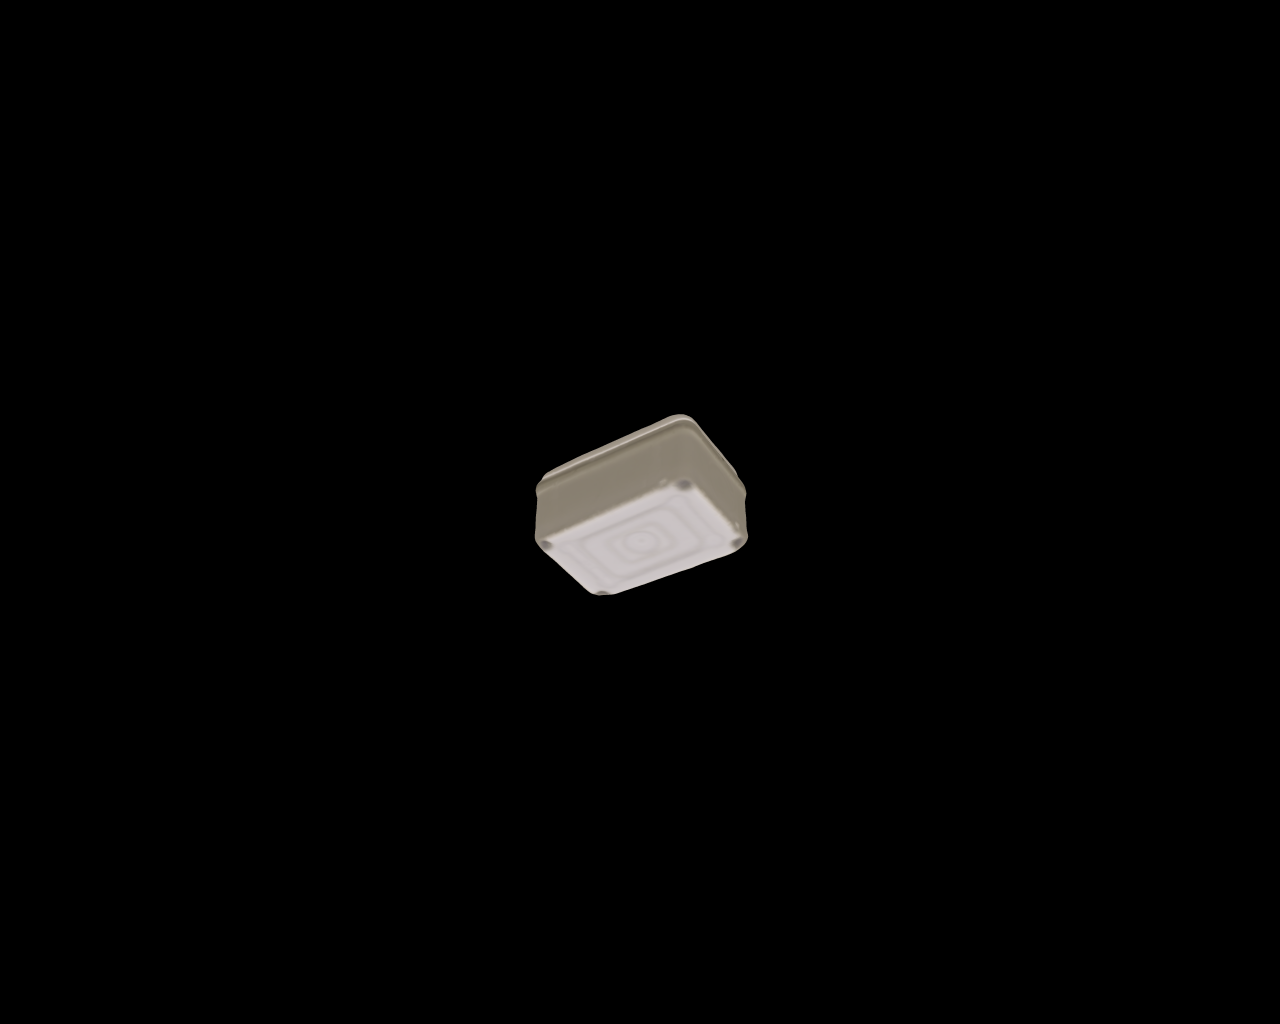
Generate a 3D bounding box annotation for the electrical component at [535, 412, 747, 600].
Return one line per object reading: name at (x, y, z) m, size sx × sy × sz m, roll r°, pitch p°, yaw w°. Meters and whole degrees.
electrical component at (0.001, -0.003, 0.650) m, size 0.113 × 0.057 × 0.078 m, roll -21°, pitch -45°, yaw 24°
